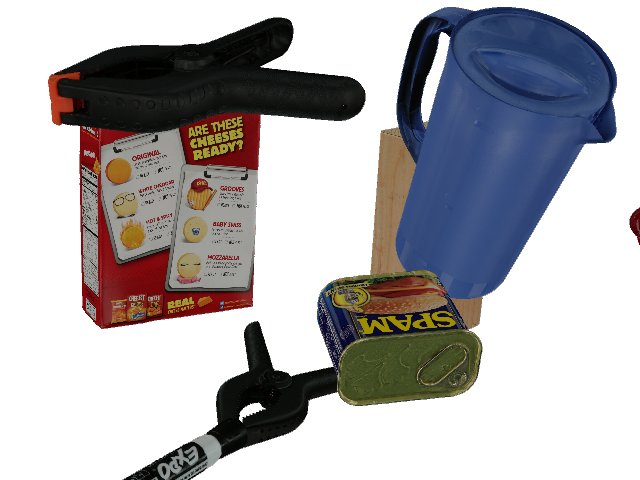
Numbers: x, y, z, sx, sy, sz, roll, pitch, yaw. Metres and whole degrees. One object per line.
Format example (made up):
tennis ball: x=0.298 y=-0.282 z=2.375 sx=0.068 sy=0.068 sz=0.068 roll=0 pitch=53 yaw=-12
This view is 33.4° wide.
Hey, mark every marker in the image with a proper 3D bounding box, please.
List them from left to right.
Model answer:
marker: x=-0.077 y=0.120 z=0.557 sx=0.020 sy=0.020 sz=0.120 roll=0 pitch=12 yaw=33

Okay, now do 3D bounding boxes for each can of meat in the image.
can of meat: x=0.053 y=0.067 z=0.763 sx=0.102 sy=0.057 sz=0.084 roll=-4 pitch=32 yaw=-12

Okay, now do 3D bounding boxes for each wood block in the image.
wood block: x=0.115 y=-0.010 z=1.103 sx=0.090 sy=0.206 sz=0.090 roll=20 pitch=25 yaw=40

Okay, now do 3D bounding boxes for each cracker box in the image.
cracker box: x=-0.147 y=-0.034 z=1.033 sx=0.163 sy=0.214 sz=0.072 roll=-7 pitch=19 yaw=-30

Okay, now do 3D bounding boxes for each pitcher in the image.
pitcher: x=0.134 y=-0.070 z=0.902 sx=0.145 sy=0.149 sz=0.243 roll=6 pitch=-43 yaw=-9

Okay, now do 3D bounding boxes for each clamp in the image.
clamp: x=-0.070 y=-0.097 z=0.618 sx=0.171 sy=0.039 sz=0.120 roll=-4 pitch=26 yaw=-15
clamp: x=-0.036 y=0.155 z=1.106 sx=0.165 sy=0.036 sz=0.209 roll=11 pitch=26 yaw=15

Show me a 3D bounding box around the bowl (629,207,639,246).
bowl: x=0.412 y=0.010 z=1.146 sx=0.162 sy=0.055 sz=0.162 roll=-1 pitch=26 yaw=0
